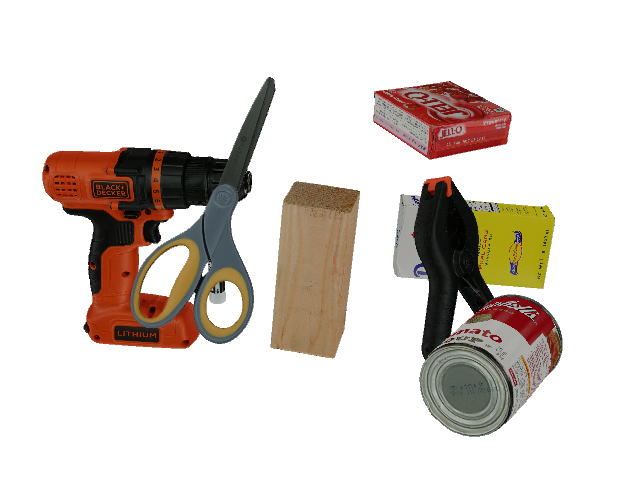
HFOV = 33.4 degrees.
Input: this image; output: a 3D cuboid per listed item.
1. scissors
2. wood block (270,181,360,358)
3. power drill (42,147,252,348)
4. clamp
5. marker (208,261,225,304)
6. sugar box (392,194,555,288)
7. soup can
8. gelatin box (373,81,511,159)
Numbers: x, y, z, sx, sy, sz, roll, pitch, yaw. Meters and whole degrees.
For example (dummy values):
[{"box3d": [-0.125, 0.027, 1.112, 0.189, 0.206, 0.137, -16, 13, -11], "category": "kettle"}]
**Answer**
[{"box3d": [-0.058, -0.012, 0.771, 0.096, 0.201, 0.016, 36, -6, 4], "category": "scissors"}, {"box3d": [-0.008, 0.038, 1.405, 0.090, 0.206, 0.090, 9, 23, 6], "category": "wood block"}, {"box3d": [-0.151, 0.006, 0.965, 0.184, 0.188, 0.057, 4, 26, 8], "category": "power drill"}, {"box3d": [0.118, 0.030, 0.989, 0.039, 0.171, 0.120, -12, 11, 38], "category": "clamp"}, {"box3d": [-0.119, 0.018, 1.209, 0.020, 0.121, 0.020, 0, 33, 0], "category": "marker"}, {"box3d": [0.176, 0.002, 1.243, 0.176, 0.093, 0.048, 3, 22, -2], "category": "sugar box"}, {"box3d": [0.119, 0.085, 0.739, 0.069, 0.068, 0.102, 0, 16, 32], "category": "soup can"}, {"box3d": [0.094, -0.097, 0.838, 0.073, 0.030, 0.089, -11, 29, -24], "category": "gelatin box"}]
